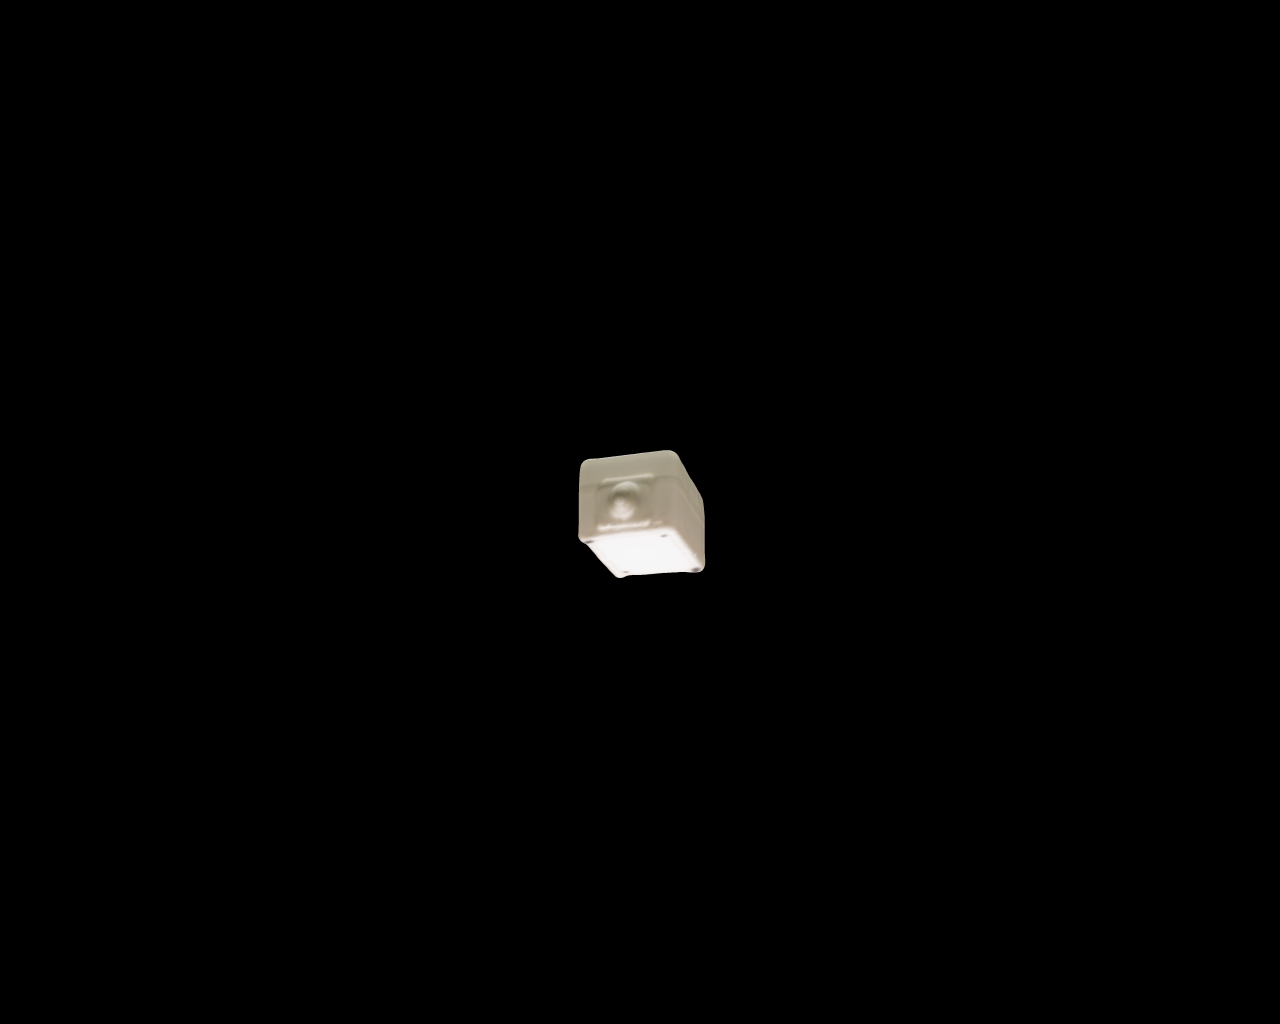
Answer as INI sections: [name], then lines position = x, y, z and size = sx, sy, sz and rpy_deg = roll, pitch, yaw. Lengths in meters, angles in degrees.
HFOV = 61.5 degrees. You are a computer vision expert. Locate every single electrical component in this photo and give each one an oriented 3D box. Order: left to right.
[electrical component]
position = 0.001, -0.003, 0.650
size = 0.062, 0.061, 0.096
rpy_deg = -6, -23, 14
